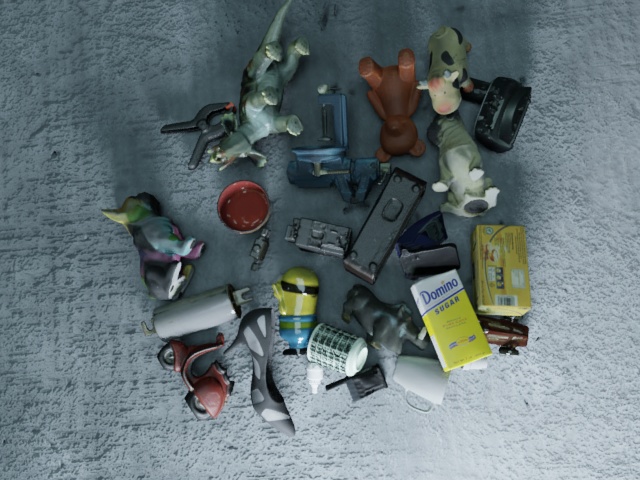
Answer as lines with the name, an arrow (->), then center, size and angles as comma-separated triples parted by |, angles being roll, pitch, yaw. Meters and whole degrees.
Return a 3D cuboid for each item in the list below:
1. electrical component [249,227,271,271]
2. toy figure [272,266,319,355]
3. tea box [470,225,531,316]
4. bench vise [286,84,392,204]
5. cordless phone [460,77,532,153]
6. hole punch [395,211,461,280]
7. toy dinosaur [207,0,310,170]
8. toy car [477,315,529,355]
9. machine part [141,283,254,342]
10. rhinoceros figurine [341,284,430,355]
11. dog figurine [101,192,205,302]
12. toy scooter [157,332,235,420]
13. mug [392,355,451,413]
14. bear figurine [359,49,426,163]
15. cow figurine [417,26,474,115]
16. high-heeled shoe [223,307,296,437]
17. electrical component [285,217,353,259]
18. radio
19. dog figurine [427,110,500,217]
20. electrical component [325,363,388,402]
electrical component -> -0.127, 0.020, 1.127 | 0.021, 0.063, 0.094 | 21, 87, 7
toy figure -> -0.042, 0.145, 1.098 | 0.089, 0.082, 0.180 | -6, 82, 10
tea box -> 0.353, 0.059, 1.058 | 0.098, 0.068, 0.169 | 4, 68, 5
bench vise -> 0.035, -0.195, 1.097 | 0.224, 0.129, 0.240 | 2, 103, 24
cordless phone -> 0.332, -0.274, 1.119 | 0.184, 0.088, 0.146 | 21, 87, 18
hole punch -> 0.210, 0.013, 1.069 | 0.116, 0.142, 0.092 | -14, 61, 11
toy dinosaur -> -0.122, -0.313, 1.132 | 0.192, 0.131, 0.405 | -12, 60, 45
toy car -> 0.317, 0.177, 1.078 | 0.202, 0.053, 0.089 | 10, 82, 7
machine part -> -0.255, 0.152, 1.119 | 0.243, 0.079, 0.079 | -19, 83, 2
rhinoceros figurine -> 0.131, 0.166, 1.089 | 0.190, 0.073, 0.112 | 35, 78, 9
dog figurine -> -0.365, 0.007, 1.133 | 0.219, 0.108, 0.191 | 26, 90, 12
toy scooter -> -0.235, 0.268, 1.107 | 0.135, 0.075, 0.184 | -33, 89, -18
mug -> 0.198, 0.280, 1.068 | 0.107, 0.080, 0.109 | 18, 92, 17
bear figurine -> 0.151, -0.267, 1.103 | 0.120, 0.132, 0.195 | -4, 78, 19
cow figurine -> 0.253, -0.340, 1.075 | 0.086, 0.127, 0.195 | -11, 65, 36
high-heeled shoe -> -0.087, 0.259, 1.076 | 0.145, 0.086, 0.249 | -40, 87, 9
electrical component -> -0.002, -0.003, 1.093 | 0.134, 0.115, 0.058 | 11, 81, 7
radio -> 0.131, -0.027, 1.075 | 0.073, 0.131, 0.229 | 28, 87, 9
dog figurine -> 0.292, -0.158, 1.104 | 0.121, 0.172, 0.191 | -11, 51, 18
electrical component -> 0.073, 0.291, 1.075 | 0.119, 0.075, 0.048 | -24, 82, -2
